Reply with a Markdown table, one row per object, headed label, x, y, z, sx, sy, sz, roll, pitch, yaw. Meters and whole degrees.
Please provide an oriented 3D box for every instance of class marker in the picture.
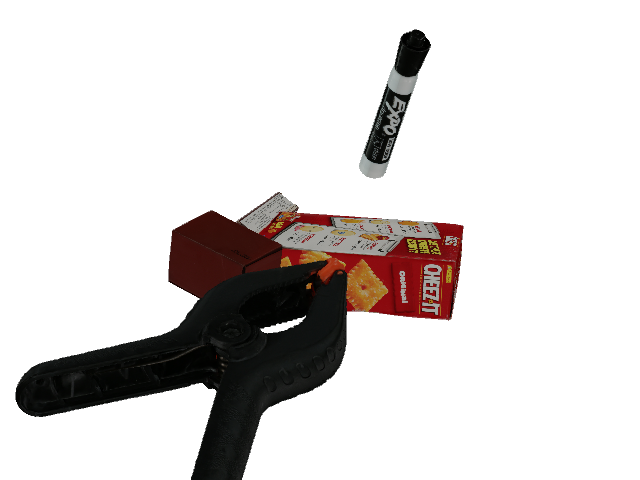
| label | x | y | z | sx | sy | sz | roll | pitch | yaw |
| --- | --- | --- | --- | --- | --- | --- | --- | --- | --- |
| marker | 0.047 | -0.086 | 0.685 | 0.020 | 0.020 | 0.121 | 0 | -38 | -14 |

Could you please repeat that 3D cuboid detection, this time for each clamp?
| label | x | y | z | sx | sy | sz | roll | pitch | yaw |
| --- | --- | --- | --- | --- | --- | --- | --- | --- | --- |
| clamp | -0.038 | 0.062 | 0.491 | 0.171 | 0.039 | 0.120 | -28 | 51 | -32 |

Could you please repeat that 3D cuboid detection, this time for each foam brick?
| label | x | y | z | sx | sy | sz | roll | pitch | yaw |
| --- | --- | --- | --- | --- | --- | --- | --- | --- | --- |
| foam brick | -0.078 | 0.019 | 0.871 | 0.078 | 0.051 | 0.052 | 26 | 34 | 28 |

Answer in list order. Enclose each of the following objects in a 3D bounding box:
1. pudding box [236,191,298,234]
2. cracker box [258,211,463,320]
| label | x | y | z | sx | sy | sz | roll | pitch | yaw |
| --- | --- | --- | --- | --- | --- | --- | --- | --- | --- |
| pudding box | -0.080 | 0.000 | 1.295 | 0.039 | 0.090 | 0.113 | 35 | 31 | 7 |
| cracker box | 0.040 | 0.025 | 1.139 | 0.214 | 0.072 | 0.164 | 5 | 15 | 10 |
